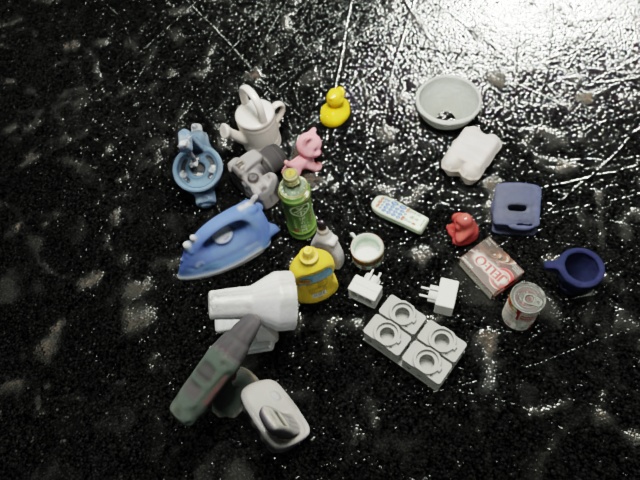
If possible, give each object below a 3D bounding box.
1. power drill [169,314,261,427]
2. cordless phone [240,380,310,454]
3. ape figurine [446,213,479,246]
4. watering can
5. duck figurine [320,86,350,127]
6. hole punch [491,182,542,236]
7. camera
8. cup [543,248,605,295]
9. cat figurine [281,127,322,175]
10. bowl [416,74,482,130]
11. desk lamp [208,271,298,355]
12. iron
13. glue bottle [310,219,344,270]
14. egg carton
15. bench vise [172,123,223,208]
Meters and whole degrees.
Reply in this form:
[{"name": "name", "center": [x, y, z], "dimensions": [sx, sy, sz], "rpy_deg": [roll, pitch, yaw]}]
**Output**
[{"name": "power drill", "center": [-0.181, 0.263, 1.105], "dimensions": [0.075, 0.209, 0.230], "rpy_deg": [32, 68, 22]}, {"name": "cordless phone", "center": [-0.095, 0.319, 1.078], "dimensions": [0.094, 0.185, 0.147], "rpy_deg": [-37, 63, -15]}, {"name": "ape figurine", "center": [0.321, -0.031, 1.289], "dimensions": [0.076, 0.092, 0.078], "rpy_deg": [18, 64, 15]}, {"name": "watering can", "center": [-0.165, -0.300, 1.431], "dimensions": [0.100, 0.194, 0.173], "rpy_deg": [28, 67, 20]}, {"name": "duck figurine", "center": [0.038, -0.356, 1.505], "dimensions": [0.077, 0.086, 0.105], "rpy_deg": [22, 65, 17]}, {"name": "hole punch", "center": [0.446, -0.070, 1.298], "dimensions": [0.108, 0.091, 0.101], "rpy_deg": [3, 61, 8]}, {"name": "camera", "center": [-0.139, -0.174, 1.411], "dimensions": [0.137, 0.101, 0.143], "rpy_deg": [-40, 64, -16]}, {"name": "cup", "center": [0.524, 0.075, 1.206], "dimensions": [0.117, 0.095, 0.092], "rpy_deg": [6, 61, 9]}, {"name": "cat figurine", "center": [-0.041, -0.213, 1.414], "dimensions": [0.128, 0.118, 0.067], "rpy_deg": [-41, 64, -17]}, {"name": "bowl", "center": [0.327, -0.340, 1.474], "dimensions": [0.167, 0.075, 0.167], "rpy_deg": [-2, 60, 4]}, {"name": "desk lamp", "center": [-0.134, 0.152, 1.160], "dimensions": [0.203, 0.214, 0.118], "rpy_deg": [-11, 60, 0]}, {"name": "iron", "center": [-0.227, -0.008, 1.302], "dimensions": [0.258, 0.141, 0.118], "rpy_deg": [-33, 62, -12]}, {"name": "glue bottle", "center": [0.012, 0.004, 1.253], "dimensions": [0.078, 0.173, 0.037], "rpy_deg": [21, 65, 17]}, {"name": "egg carton", "center": [0.369, -0.209, 1.398], "dimensions": [0.107, 0.069, 0.150], "rpy_deg": [29, 67, 20]}, {"name": "bench vise", "center": [-0.312, -0.208, 1.379], "dimensions": [0.121, 0.220, 0.207], "rpy_deg": [-26, 61, -9]}]
